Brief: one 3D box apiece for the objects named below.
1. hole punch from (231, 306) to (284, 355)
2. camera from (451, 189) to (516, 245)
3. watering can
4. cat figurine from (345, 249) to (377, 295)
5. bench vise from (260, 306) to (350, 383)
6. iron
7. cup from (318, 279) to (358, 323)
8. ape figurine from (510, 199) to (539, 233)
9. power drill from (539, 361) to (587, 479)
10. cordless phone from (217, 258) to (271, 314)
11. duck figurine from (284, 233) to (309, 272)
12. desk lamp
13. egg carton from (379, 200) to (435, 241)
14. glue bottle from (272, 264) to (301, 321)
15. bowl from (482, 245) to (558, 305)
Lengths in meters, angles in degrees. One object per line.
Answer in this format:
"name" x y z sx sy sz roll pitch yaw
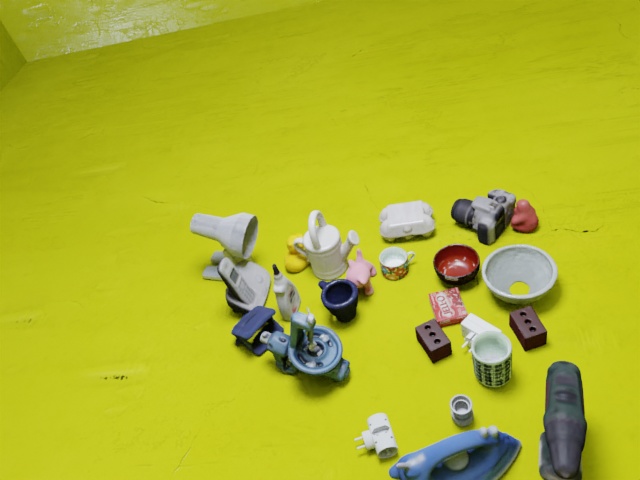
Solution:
"hole punch" -0.162 0.213 1.413 0.100 0.091 0.109 25 58 36
"camera" 0.425 -0.080 1.509 0.136 0.101 0.143 24 57 36
"watering can" 0.014 0.004 1.492 0.173 0.194 0.100 -16 43 3
"cat figurine" 0.098 0.080 1.441 0.067 0.118 0.128 -5 45 14
"bench vise" -0.050 0.232 1.261 0.207 0.220 0.121 -5 45 14
"iron" 0.253 0.396 1.049 0.258 0.142 0.118 -24 43 -6
"cup" 0.045 0.152 1.403 0.117 0.095 0.092 28 59 38
"ape figurine" 0.523 -0.068 1.470 0.078 0.092 0.076 -28 44 -11
"power drill" 0.424 0.340 0.999 0.075 0.209 0.230 1 46 20
"cordless phone" -0.202 0.092 1.480 0.094 0.185 0.147 -4 45 15
"duck figurine" -0.068 0.029 1.573 0.077 0.086 0.105 6 48 24
"desk lamp" -0.252 0.015 1.556 0.202 0.214 0.118 3 47 21
"egg carton" 0.236 -0.050 1.564 0.150 0.069 0.107 -8 44 11
"glue bottle" -0.091 0.121 1.422 0.037 0.173 0.078 -1 46 18
"bowl" 0.464 0.093 1.337 0.167 0.075 0.167 -9 44 9
